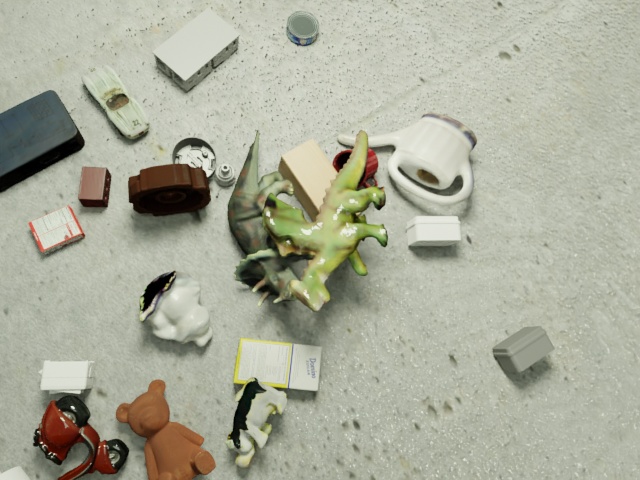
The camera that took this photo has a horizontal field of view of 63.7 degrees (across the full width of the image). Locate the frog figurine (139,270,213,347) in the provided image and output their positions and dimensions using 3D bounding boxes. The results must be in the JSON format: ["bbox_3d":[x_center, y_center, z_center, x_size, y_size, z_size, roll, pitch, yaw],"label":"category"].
[{"bbox_3d":[-0.288,0.146,1.071,0.157,0.122,0.140,43,57,-34],"label":"frog figurine"}]

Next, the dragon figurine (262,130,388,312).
[{"bbox_3d":[0.003,-0.053,1.058,0.243,0.120,0.417,4,68,-19],"label":"dragon figurine"}]

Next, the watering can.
[{"bbox_3d":[0.235,-0.228,1.268,0.349,0.102,0.227,34,70,10],"label":"watering can"}]
